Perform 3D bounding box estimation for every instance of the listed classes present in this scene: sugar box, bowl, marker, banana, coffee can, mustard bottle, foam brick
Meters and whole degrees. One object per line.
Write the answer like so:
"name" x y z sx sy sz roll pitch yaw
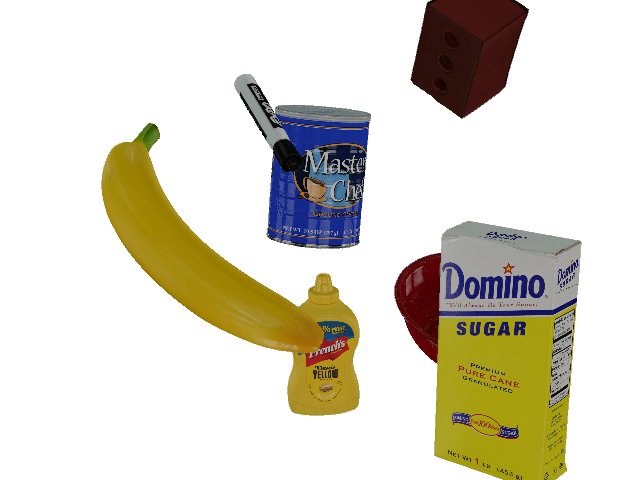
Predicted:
"sugar box" 0.131 0.081 0.762 0.093 0.176 0.048 11 21 37
"bowl" 0.145 0.079 1.010 0.162 0.055 0.162 6 35 -5
"marker" -0.043 -0.097 0.880 0.020 0.020 0.121 0 41 -29
"banana" -0.079 0.001 0.643 0.069 0.198 0.037 -28 -26 -25
"coffee can" -0.003 -0.070 1.148 0.103 0.140 0.103 4 12 -1
"mustard bottle" 0.004 0.136 1.421 0.096 0.192 0.058 -2 18 -6
"foam brick" 0.103 -0.136 0.751 0.051 0.053 0.078 -38 -25 -27
